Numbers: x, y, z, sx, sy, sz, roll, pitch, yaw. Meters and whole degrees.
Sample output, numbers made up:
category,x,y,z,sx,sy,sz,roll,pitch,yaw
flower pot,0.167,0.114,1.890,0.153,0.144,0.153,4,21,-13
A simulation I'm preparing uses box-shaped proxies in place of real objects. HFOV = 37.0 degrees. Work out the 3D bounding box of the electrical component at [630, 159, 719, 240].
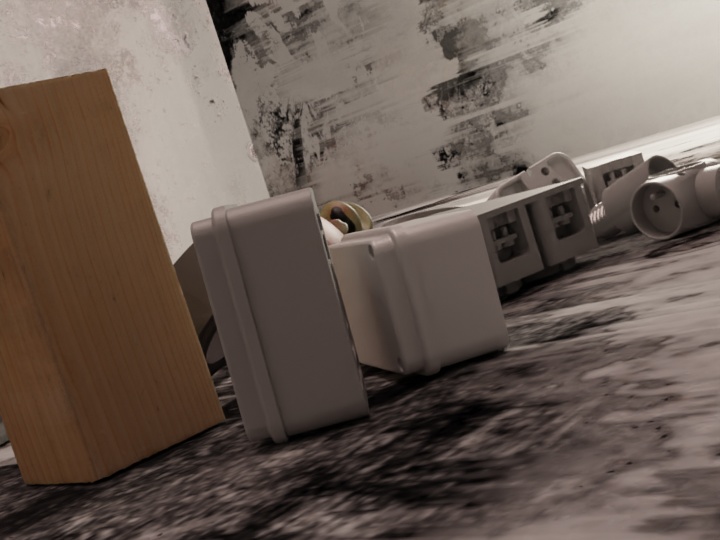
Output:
category,x,y,z,sx,sy,sz,roll,pitch,yaw
electrical component,0.249,-0.055,0.774,0.077,0.044,0.079,-21,5,-39

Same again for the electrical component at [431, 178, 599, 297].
category,x,y,z,sx,sy,sz,roll,pitch,yaw
electrical component,0.079,-0.013,0.826,0.105,0.060,0.186,-20,5,-31

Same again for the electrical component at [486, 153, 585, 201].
category,x,y,z,sx,sy,sz,roll,pitch,yaw
electrical component,0.169,-0.067,1.060,0.095,0.053,0.059,-31,-9,-21

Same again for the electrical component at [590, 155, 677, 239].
category,x,y,z,sx,sy,sz,roll,pitch,yaw
electrical component,0.216,-0.053,0.859,0.043,0.043,0.081,-21,-12,-41

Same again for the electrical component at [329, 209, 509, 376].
category,x,y,z,sx,sy,sz,roll,pitch,yaw
electrical component,0.027,0.012,0.590,0.057,0.078,0.113,-16,3,-15

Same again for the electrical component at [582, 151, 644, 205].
category,x,y,z,sx,sy,sz,roll,pitch,yaw
electrical component,0.241,-0.076,0.999,0.050,0.055,0.089,-17,4,9

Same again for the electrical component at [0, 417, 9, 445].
category,x,y,z,sx,sy,sz,roll,pitch,yaw
electrical component,-0.300,0.112,0.823,0.096,0.061,0.062,-8,7,20

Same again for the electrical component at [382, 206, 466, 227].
category,x,y,z,sx,sy,sz,roll,pitch,yaw
electrical component,0.075,-0.031,1.045,0.099,0.064,0.099,-18,4,1

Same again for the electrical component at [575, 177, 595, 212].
category,x,y,z,sx,sy,sz,roll,pitch,yaw
electrical component,0.157,-0.041,0.918,0.074,0.052,0.138,-17,4,19

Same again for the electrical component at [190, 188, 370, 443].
category,x,y,z,sx,sy,sz,roll,pitch,yaw
electrical component,-0.037,0.020,0.523,0.057,0.113,0.078,-15,4,0
